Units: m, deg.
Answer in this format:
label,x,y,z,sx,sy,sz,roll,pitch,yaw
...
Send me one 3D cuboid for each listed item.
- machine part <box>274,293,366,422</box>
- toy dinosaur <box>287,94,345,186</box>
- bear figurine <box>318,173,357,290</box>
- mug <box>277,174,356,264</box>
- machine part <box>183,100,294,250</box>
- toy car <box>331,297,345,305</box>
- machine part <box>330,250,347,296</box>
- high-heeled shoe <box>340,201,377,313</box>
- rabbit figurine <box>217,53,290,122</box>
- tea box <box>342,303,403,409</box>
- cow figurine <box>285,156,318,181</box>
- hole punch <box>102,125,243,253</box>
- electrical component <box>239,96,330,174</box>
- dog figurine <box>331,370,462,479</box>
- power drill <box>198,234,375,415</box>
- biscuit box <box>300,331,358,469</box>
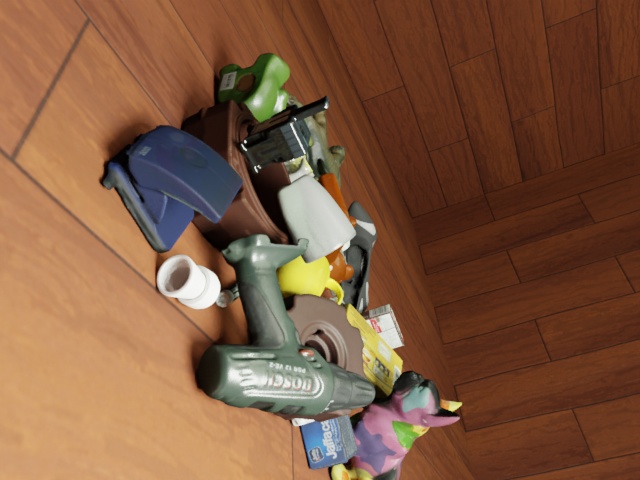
label,x,y,z,sx,sy,sz,roll,pitch,yaw
machine part,-0.010,0.157,0.726,0.179,0.056,0.179,23,53,-36
toy dinosaur,0.000,-0.138,1.193,0.470,0.105,0.198,61,25,-52
bear figurine,-0.001,0.001,0.929,0.195,0.120,0.132,87,-22,-59
mug,-0.007,-0.037,0.737,0.107,0.081,0.109,60,22,-8
machine part,-0.105,-0.075,0.752,0.200,0.087,0.201,54,21,-47
toy car,0.046,0.204,1.017,0.073,0.056,0.202,33,39,-56
machine part,-0.006,-0.008,1.044,0.079,0.079,0.243,-24,95,-75
high-heeled shoe,0.068,0.052,1.162,0.145,0.086,0.248,-57,143,-49
rabbit figurine,-0.085,-0.203,0.912,0.170,0.121,0.159,46,35,-52
tea box,0.065,0.201,0.912,0.169,0.068,0.098,49,35,-23
cow figurine,-0.061,-0.117,0.984,0.068,0.098,0.167,56,1,-29
hole punch,-0.151,-0.065,0.575,0.115,0.092,0.142,61,21,-23
electrical component,-0.037,-0.135,0.672,0.075,0.119,0.047,-89,155,-59
dog figurine,0.120,0.309,0.831,0.108,0.219,0.191,6,65,-70
power drill,-0.038,0.102,0.637,0.232,0.086,0.207,8,67,-40
biscuit box,-0.003,0.227,0.796,0.062,0.059,0.202,32,40,-69
